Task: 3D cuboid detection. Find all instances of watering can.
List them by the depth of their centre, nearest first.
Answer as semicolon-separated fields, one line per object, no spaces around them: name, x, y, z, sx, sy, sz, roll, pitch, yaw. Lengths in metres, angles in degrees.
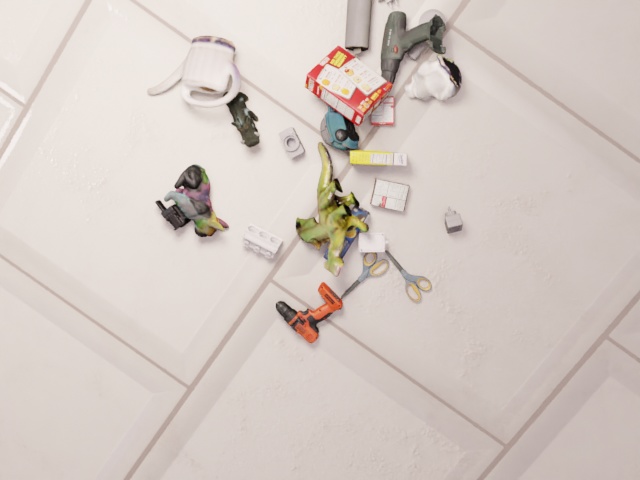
watering can;-0.389;-0.531;1.615;0.349;0.103;0.225;13;88;23

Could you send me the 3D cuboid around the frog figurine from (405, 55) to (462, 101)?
frog figurine;0.348;-0.481;1.582;0.136;0.125;0.157;48;136;-12

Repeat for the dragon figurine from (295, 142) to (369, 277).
dragon figurine;0.005;-0.082;1.631;0.240;0.122;0.416;-34;67;29
